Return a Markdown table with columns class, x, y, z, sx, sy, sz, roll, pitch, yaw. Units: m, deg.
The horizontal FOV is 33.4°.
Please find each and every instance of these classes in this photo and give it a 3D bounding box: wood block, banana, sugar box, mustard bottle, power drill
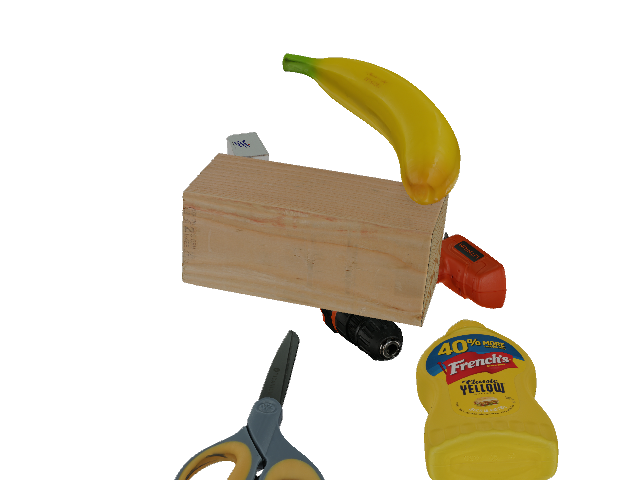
| class | x | y | z | sx | sy | sz | roll | pitch | yaw |
| --- | --- | --- | --- | --- | --- | --- | --- | --- | --- |
| wood block | -0.004 | -0.003 | 0.900 | 0.206 | 0.090 | 0.090 | 10 | 28 | 11 |
| banana | 0.043 | -0.072 | 0.666 | 0.069 | 0.037 | 0.198 | -13 | 34 | -21 |
| sugar box | -0.088 | -0.037 | 1.330 | 0.048 | 0.176 | 0.093 | -9 | 24 | -10 |
| mustard bottle | 0.126 | 0.119 | 0.851 | 0.096 | 0.058 | 0.191 | -5 | 26 | 3 |
| power drill | 0.092 | 0.054 | 1.095 | 0.187 | 0.057 | 0.185 | -11 | 27 | -21 |

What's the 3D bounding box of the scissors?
| class | x | y | z | sx | sy | sz | roll | pitch | yaw |
| --- | --- | --- | --- | --- | --- | --- | --- | --- | --- |
| scissors | -0.018 | 0.115 | 0.645 | 0.096 | 0.016 | 0.201 | 15 | 30 | 20 |
